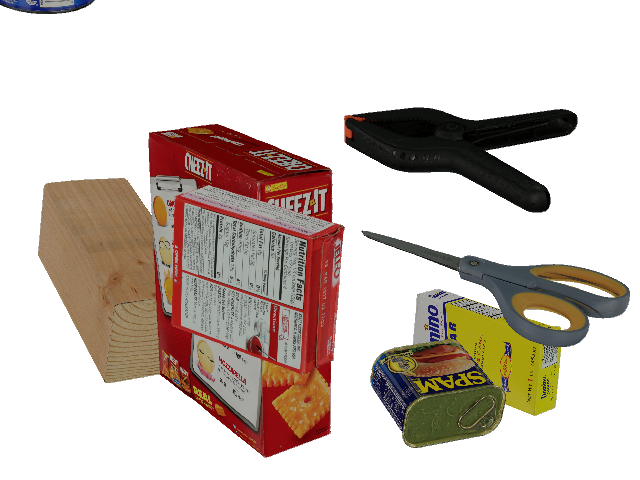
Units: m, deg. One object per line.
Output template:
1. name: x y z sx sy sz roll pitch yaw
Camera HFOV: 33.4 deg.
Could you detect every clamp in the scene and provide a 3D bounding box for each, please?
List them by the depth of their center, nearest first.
1. clamp: 0.126 -0.090 0.963 0.210 0.036 0.164 14 35 23

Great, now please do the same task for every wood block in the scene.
1. wood block: -0.196 0.031 1.028 0.090 0.091 0.206 -6 36 -31

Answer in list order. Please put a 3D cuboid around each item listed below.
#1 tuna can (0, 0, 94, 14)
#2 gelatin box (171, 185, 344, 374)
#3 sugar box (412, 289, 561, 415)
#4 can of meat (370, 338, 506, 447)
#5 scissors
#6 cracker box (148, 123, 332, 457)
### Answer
1. tuna can: -0.207 -0.201 0.792 0.086 0.034 0.086 6 36 -4
2. gelatin box: -0.033 0.018 0.535 0.089 0.073 0.030 16 24 30
3. sugar box: 0.180 0.120 1.180 0.177 0.093 0.048 15 19 43
4. can of meat: 0.107 0.139 0.994 0.102 0.057 0.084 -6 31 -21
5. scissors: 0.108 0.031 0.738 0.202 0.016 0.096 10 31 20
6. cracker box: -0.061 0.032 0.819 0.071 0.214 0.164 -13 24 -34
